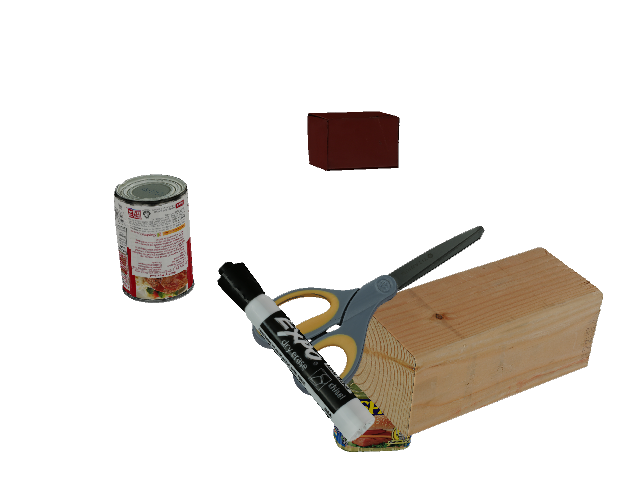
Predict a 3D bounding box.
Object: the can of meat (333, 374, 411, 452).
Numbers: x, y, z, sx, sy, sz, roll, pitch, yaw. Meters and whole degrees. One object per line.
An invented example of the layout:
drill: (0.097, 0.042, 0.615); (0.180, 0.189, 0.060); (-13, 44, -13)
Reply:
can of meat: (0.069, 0.215, 1.333); (0.102, 0.084, 0.057); (2, 22, -14)

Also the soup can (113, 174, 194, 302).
soup can: (-0.154, -0.003, 0.991); (0.068, 0.102, 0.068); (-1, 25, 0)

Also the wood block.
wood block: (0.141, 0.087, 0.964); (0.205, 0.090, 0.091); (-15, 37, -26)

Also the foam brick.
foam brick: (0.032, -0.097, 1.041); (0.078, 0.051, 0.053); (-4, 14, -20)

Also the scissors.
scissors: (0.048, 0.056, 0.823); (0.201, 0.096, 0.016); (-16, -25, -7)

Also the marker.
marker: (-0.016, 0.057, 0.581); (0.020, 0.121, 0.020); (-36, -20, -15)
